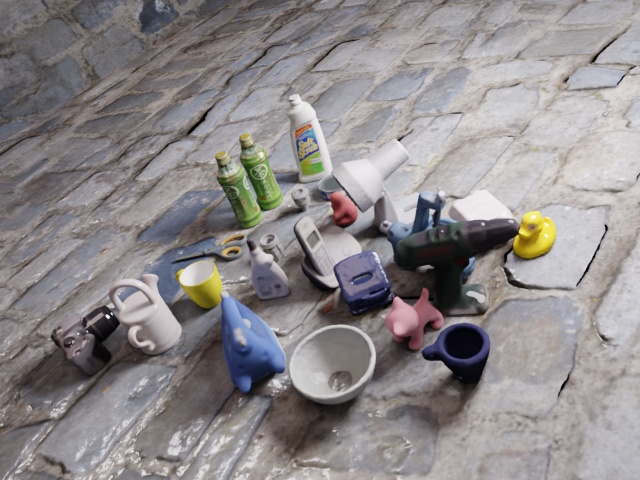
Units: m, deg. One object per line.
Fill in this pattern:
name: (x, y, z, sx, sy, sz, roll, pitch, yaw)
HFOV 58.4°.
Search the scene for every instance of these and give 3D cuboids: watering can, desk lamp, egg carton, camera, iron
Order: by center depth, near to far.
iron: (-0.167, 0.180, 1.178, 0.119, 0.142, 0.257, -27, 40, -8)
watering can: (-0.393, 0.151, 1.266, 0.101, 0.194, 0.172, -25, 39, -5)
egg carton: (0.360, -0.047, 1.274, 0.107, 0.069, 0.150, -26, 39, -6)
camera: (-0.534, 0.216, 1.325, 0.137, 0.101, 0.142, -41, 43, -23)
desk lamp: (0.145, -0.119, 1.333, 0.203, 0.214, 0.117, -27, 40, -8)

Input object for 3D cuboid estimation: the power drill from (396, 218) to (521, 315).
power drill: (0.267, 0.048, 1.093, 0.229, 0.209, 0.075, -6, 41, 17)

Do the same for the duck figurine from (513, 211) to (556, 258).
duck figurine: (0.447, -0.023, 1.196, 0.105, 0.086, 0.077, -36, 42, -18)

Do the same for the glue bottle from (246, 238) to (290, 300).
glue bottle: (-0.126, 0.061, 1.273, 0.078, 0.173, 0.037, -10, 40, 12)

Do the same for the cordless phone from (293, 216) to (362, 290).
cordless phone: (0.012, 0.005, 1.271, 0.093, 0.185, 0.148, 11, 49, 33)

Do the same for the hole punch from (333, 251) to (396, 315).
hole punch: (0.094, 0.089, 1.213, 0.108, 0.091, 0.101, -21, 39, -1)

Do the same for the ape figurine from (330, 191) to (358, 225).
ape figurine: (0.051, -0.083, 1.429, 0.076, 0.092, 0.078, 6, 46, 28)

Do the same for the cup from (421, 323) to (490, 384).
cup: (0.242, 0.211, 1.006, 0.117, 0.095, 0.091, -13, 40, 9)

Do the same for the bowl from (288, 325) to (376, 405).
bowl: (0.030, 0.245, 1.073, 0.167, 0.075, 0.167, -12, 40, 10)

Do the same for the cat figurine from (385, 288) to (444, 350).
cat figurine: (0.172, 0.146, 1.093, 0.067, 0.118, 0.128, 24, 57, 41)

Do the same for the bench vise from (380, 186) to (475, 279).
bench vise: (0.208, -0.015, 1.183, 0.206, 0.220, 0.121, 1, 44, 24)
